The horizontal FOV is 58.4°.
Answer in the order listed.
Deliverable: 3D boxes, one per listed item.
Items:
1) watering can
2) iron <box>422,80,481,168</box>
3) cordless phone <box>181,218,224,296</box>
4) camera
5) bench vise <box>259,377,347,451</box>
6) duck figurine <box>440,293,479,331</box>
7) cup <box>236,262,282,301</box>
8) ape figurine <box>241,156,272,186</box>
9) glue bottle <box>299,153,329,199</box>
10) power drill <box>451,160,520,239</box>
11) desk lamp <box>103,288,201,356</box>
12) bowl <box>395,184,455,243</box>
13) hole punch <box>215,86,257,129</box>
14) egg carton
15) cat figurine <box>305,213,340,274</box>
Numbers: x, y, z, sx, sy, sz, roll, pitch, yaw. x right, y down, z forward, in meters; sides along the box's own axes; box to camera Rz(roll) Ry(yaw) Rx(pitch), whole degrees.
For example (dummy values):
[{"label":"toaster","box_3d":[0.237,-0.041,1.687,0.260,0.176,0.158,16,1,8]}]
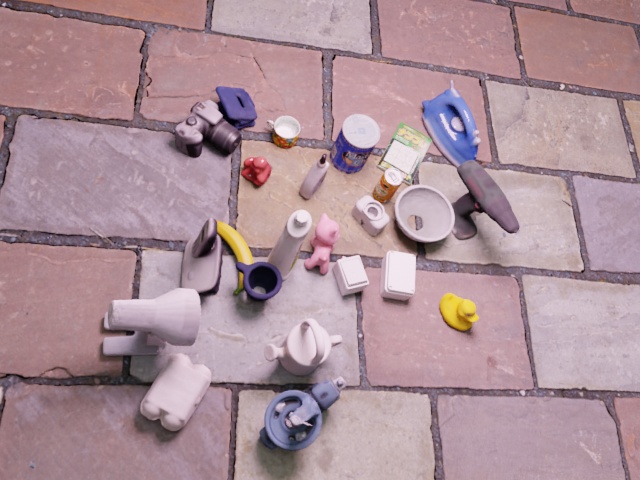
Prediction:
[{"label":"watering can","box_3d":[-0.033,0.237,1.262,0.173,0.194,0.101,-32,78,-24]},{"label":"iron","box_3d":[0.401,-0.325,1.642,0.119,0.141,0.258,-20,74,-21]},{"label":"cordless phone","box_3d":[-0.262,0.039,1.292,0.094,0.185,0.147,3,67,-13]},{"label":"camera","box_3d":[-0.279,-0.278,1.468,0.137,0.100,0.143,35,64,2]},{"label":"bench vise","box_3d":[-0.032,0.346,1.202,0.121,0.219,0.208,36,64,3]},{"label":"duck figurine","box_3d":[0.358,0.174,1.450,0.078,0.086,0.104,-35,80,-24]},{"label":"cup","box_3d":[-0.151,0.101,1.344,0.118,0.095,0.092,34,64,1]},{"label":"ape figurine","box_3d":[-0.157,-0.185,1.465,0.076,0.092,0.078,-11,70,-18]},{"label":"glue bottle","box_3d":[-0.006,-0.172,1.454,0.037,0.173,0.078,38,64,4]},{"label":"power drill","box_3d":[0.415,-0.085,1.507,0.076,0.208,0.229,-19,73,-21]},{"label":"desk lamp","box_3d":[-0.354,0.175,1.194,0.203,0.213,0.118,-1,68,-15]},{"label":"bowl","box_3d":[0.270,-0.060,1.533,0.168,0.074,0.167,5,66,-12]},{"label":"hole punch","box_3d":[-0.223,-0.358,1.522,0.101,0.091,0.108,-21,74,-21]},{"label":"egg carton","box_3d":[-0.305,0.325,1.224,0.107,0.069,0.150,28,64,-1]},{"label":"cat figurine","box_3d":[0.013,0.005,1.415,0.067,0.117,0.128,14,65,-8]}]
